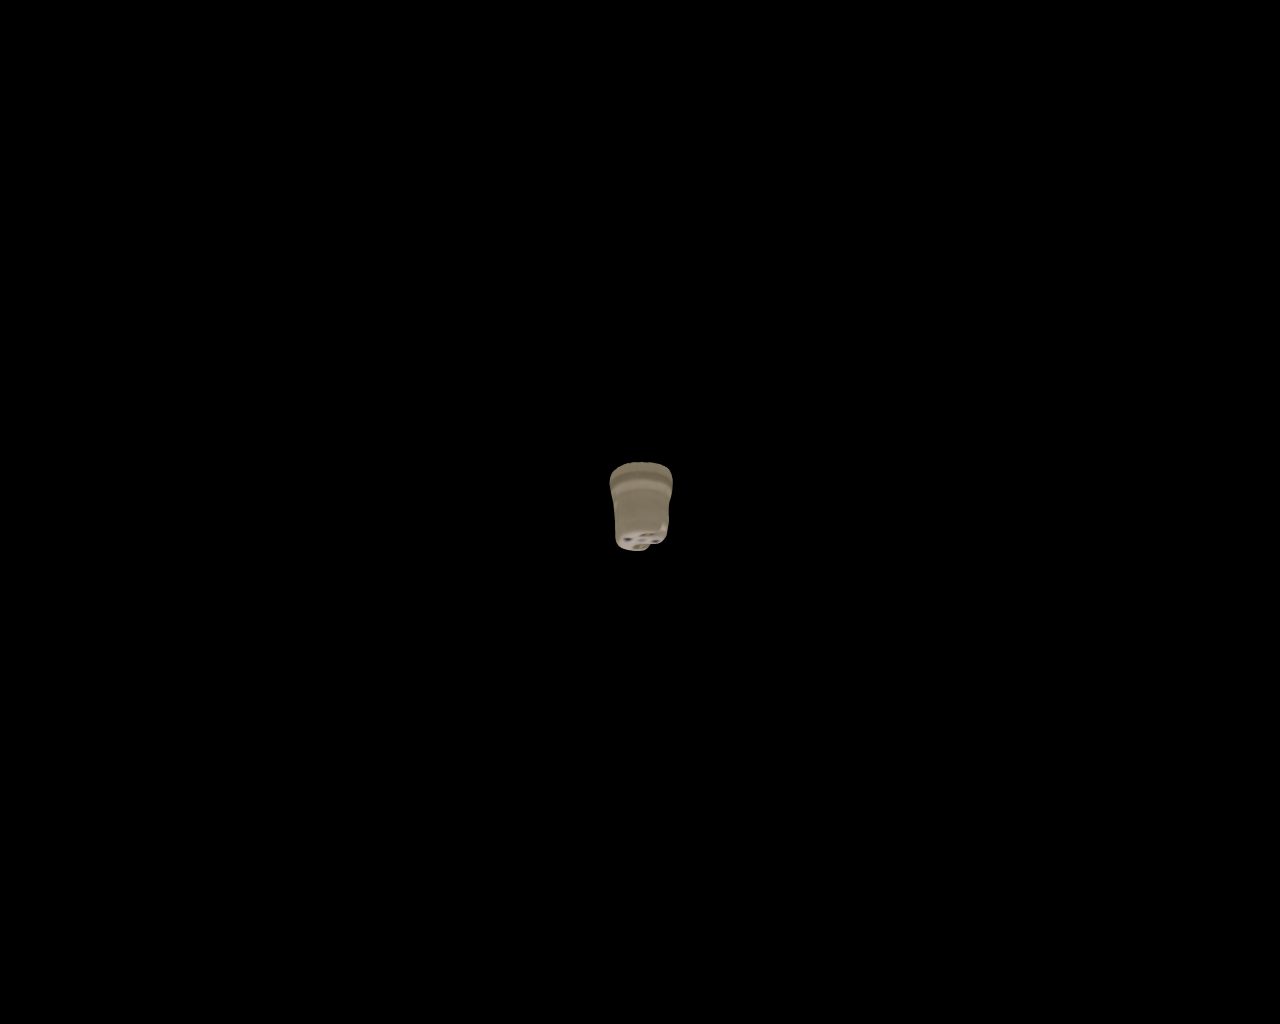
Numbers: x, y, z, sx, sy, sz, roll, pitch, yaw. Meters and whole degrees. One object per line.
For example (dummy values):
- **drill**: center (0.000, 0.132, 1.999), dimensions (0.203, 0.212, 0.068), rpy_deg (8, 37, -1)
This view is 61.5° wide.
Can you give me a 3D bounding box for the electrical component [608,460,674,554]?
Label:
- **electrical component**: center (0.001, -0.003, 0.650), dimensions (0.040, 0.046, 0.040), rpy_deg (0, -26, 0)
